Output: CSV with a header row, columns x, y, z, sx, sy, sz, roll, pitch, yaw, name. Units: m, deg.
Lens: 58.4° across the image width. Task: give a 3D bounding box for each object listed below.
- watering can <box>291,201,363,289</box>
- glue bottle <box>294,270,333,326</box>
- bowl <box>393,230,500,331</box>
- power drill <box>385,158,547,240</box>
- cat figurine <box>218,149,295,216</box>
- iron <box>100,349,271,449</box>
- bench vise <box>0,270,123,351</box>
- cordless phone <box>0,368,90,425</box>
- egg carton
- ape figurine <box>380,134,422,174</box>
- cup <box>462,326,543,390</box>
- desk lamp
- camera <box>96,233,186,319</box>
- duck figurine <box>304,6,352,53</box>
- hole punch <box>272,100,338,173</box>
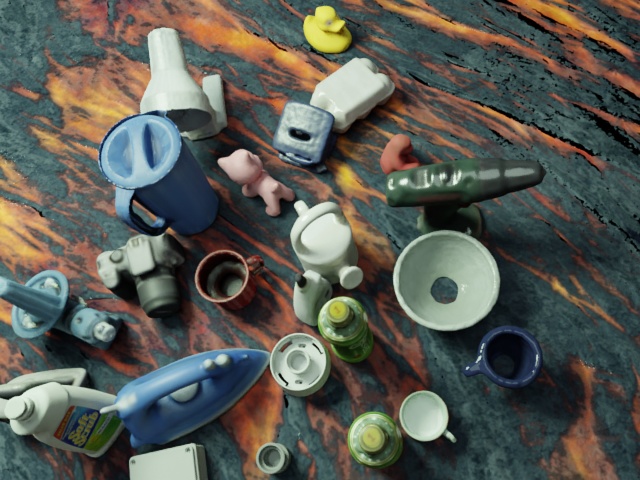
x,y,z,sx,sy,sz,roll,pitch,yaw,name
0.010,0.002,0.925,0.172,0.194,0.101,32,77,18,watering can
-0.018,0.083,0.910,0.037,0.173,0.078,23,74,16,glue bottle
0.204,0.074,0.933,0.167,0.075,0.167,-3,69,8,bowl
0.221,-0.065,0.912,0.229,0.209,0.075,-2,69,8,power drill
-0.116,-0.115,1.031,0.127,0.118,0.067,34,78,19,cat figurine
-0.207,0.226,0.901,0.258,0.141,0.118,-27,68,-2,iron
-0.437,0.102,0.941,0.207,0.220,0.121,2,69,9,bench vise
-0.472,0.243,0.911,0.147,0.185,0.094,-11,68,5,cordless phone
0.061,-0.277,1.092,0.150,0.069,0.107,-38,68,-7,egg carton
0.144,-0.155,1.020,0.076,0.092,0.078,-7,68,6,ape figurine
0.270,0.189,0.869,0.117,0.095,0.091,-20,68,1,cup
-0.254,-0.270,1.059,0.118,0.214,0.203,-12,68,4,desk lamp
-0.306,0.068,0.999,0.143,0.101,0.136,-21,68,0,camera
0.012,-0.433,1.150,0.104,0.086,0.077,30,76,18,duck figurine
-0.027,-0.191,1.061,0.108,0.091,0.101,21,74,16,hole punch
